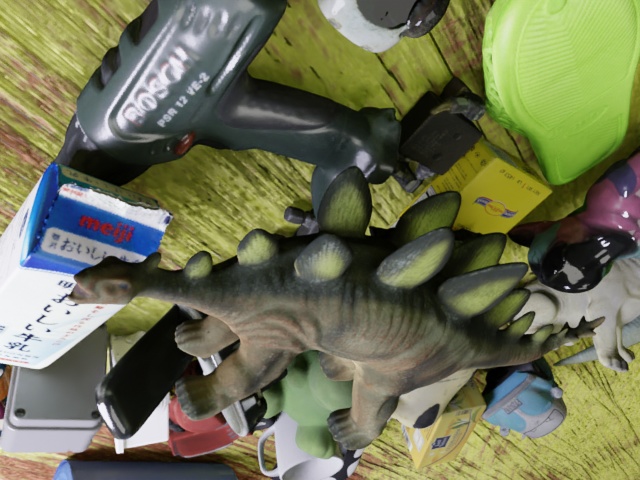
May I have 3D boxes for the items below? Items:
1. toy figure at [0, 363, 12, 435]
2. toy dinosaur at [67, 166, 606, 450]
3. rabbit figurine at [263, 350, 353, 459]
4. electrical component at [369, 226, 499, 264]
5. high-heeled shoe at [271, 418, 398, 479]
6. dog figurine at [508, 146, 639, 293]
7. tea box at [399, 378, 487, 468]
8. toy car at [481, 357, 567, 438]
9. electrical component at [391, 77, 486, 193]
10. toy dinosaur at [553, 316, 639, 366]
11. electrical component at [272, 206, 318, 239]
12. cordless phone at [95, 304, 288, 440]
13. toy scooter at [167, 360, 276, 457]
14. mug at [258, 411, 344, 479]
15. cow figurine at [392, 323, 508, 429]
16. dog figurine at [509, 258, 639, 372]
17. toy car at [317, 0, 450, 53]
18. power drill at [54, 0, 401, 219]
[{"bbox_3d":[-0.335,0.147,0.523,0.064,0.058,0.154,4,128,-31],"label":"toy figure"},{"bbox_3d":[0.060,0.062,0.410,0.471,0.105,0.198,17,122,-38],"label":"toy dinosaur"},{"bbox_3d":[0.022,0.152,0.580,0.159,0.121,0.170,-39,175,-26],"label":"rabbit figurine"},{"bbox_3d":[0.089,0.051,0.513,0.115,0.058,0.134,4,131,-13],"label":"electrical component"},{"bbox_3d":[0.012,0.267,0.754,0.249,0.086,0.145,-31,133,6],"label":"high-heeled shoe"},{"bbox_3d":[0.302,-0.033,0.535,0.108,0.191,0.219,45,142,-8],"label":"dog figurine"},{"bbox_3d":[0.167,0.242,0.769,0.068,0.098,0.169,-7,137,-14],"label":"tea box"},{"bbox_3d":[0.290,0.222,0.755,0.109,0.103,0.161,-46,166,19],"label":"toy car"},{"bbox_3d":[0.094,-0.083,0.451,0.078,0.045,0.102,29,119,-37],"label":"electrical component"},{"bbox_3d":[0.489,0.043,0.678,0.192,0.131,0.404,15,133,-31],"label":"toy dinosaur"},{"bbox_3d":[-0.001,-0.002,0.516,0.094,0.021,0.063,15,126,-31],"label":"electrical component"},{"bbox_3d":[-0.109,0.127,0.467,0.089,0.184,0.146,-12,107,20],"label":"cordless phone"},{"bbox_3d":[-0.143,0.207,0.642,0.135,0.075,0.183,-22,141,5],"label":"toy scooter"},{"bbox_3d":[-0.030,0.255,0.705,0.110,0.107,0.080,-27,136,14],"label":"mug"},{"bbox_3d":[0.159,0.146,0.656,0.127,0.085,0.195,36,94,-17],"label":"cow figurine"},{"bbox_3d":[0.318,0.036,0.638,0.121,0.173,0.190,-1,104,-66],"label":"dog figurine"},{"bbox_3d":[0.076,-0.205,0.316,0.073,0.056,0.201,24,121,-29],"label":"toy car"},{"bbox_3d":[-0.062,-0.073,0.389,0.207,0.086,0.232,22,131,-27],"label":"power drill"}]
